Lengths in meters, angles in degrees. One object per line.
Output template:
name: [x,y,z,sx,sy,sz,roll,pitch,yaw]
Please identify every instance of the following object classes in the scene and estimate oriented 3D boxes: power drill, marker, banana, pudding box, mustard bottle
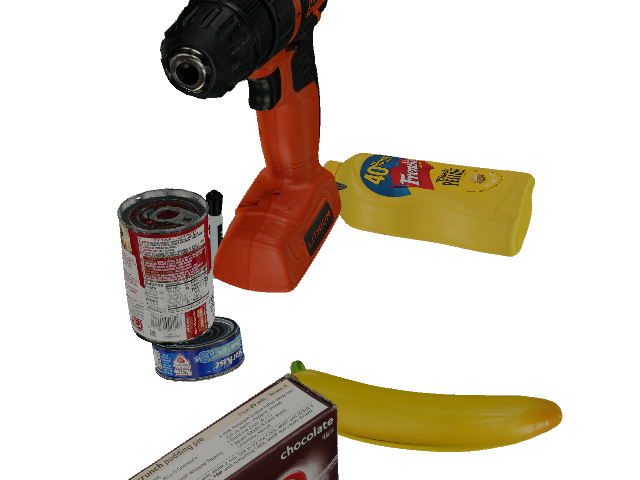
power drill: [-0.029,-0.067,0.578,0.057,0.188,0.184,12,37,16]
marker: [-0.119,-0.007,1.199,0.020,0.121,0.020,2,41,-2]
banana: [0.054,0.109,0.702,0.198,0.037,0.069,8,33,24]
pudding box: [-0.042,0.127,0.494,0.039,0.090,0.113,30,47,34]
mustard bottle: [0.075,-0.036,0.882,0.192,0.058,0.096,9,31,16]

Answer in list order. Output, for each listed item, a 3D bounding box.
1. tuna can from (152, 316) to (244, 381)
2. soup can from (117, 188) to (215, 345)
tuna can: [-0.117,0.102,1.015,0.086,0.034,0.086,-6,16,2]
soup can: [-0.116,0.021,0.818,0.068,0.102,0.068,-1,29,0]
